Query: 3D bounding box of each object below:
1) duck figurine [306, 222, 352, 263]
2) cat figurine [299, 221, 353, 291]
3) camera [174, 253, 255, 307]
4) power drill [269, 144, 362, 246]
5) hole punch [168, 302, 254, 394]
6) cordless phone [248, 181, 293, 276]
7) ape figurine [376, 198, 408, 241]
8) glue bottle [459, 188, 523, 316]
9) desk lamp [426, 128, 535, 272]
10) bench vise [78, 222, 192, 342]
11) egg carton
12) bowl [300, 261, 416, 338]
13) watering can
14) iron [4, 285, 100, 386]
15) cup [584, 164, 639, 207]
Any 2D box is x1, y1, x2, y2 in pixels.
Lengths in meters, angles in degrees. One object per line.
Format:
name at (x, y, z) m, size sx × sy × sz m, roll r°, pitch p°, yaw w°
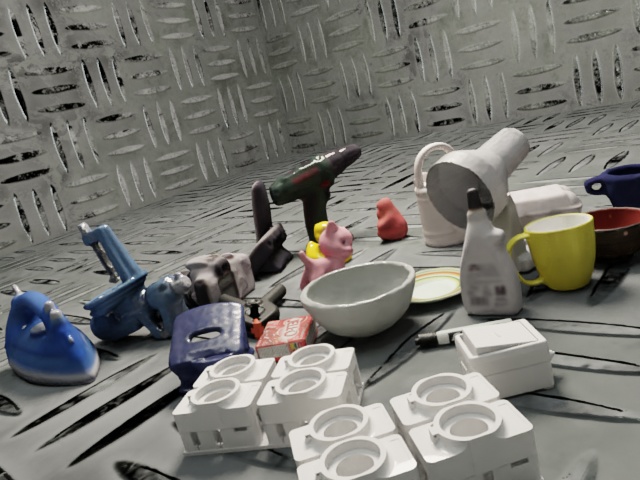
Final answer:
duck figurine at (0.011, 0.004, 1.176) m, size 0.104 × 0.086 × 0.078 m, roll 0°, pitch 20°, yaw 44°
cat figurine at (0.015, 0.025, 1.026) m, size 0.128 × 0.118 × 0.067 m, roll -23°, pitch 17°, yaw -32°
camera at (-0.218, 0.075, 1.089) m, size 0.136 × 0.101 × 0.143 m, roll -6°, pitch 16°, yaw 27°
power drill at (0.008, -0.092, 1.300) m, size 0.230 × 0.208 × 0.075 m, roll -18°, pitch 15°, yaw -15°
hole punch at (-0.146, 0.143, 0.776) m, size 0.108 × 0.091 × 0.101 m, roll -13°, pitch 14°, yaw 2°
cordless phone at (-0.131, -0.026, 1.226) m, size 0.094 × 0.185 × 0.147 m, roll -11°, pitch 14°, yaw 11°
ape figurine at (0.147, -0.047, 1.230) m, size 0.075 × 0.092 × 0.078 m, roll 1°, pitch 20°, yaw 45°
glue bottle at (0.217, 0.015, 0.757) m, size 0.077 × 0.173 × 0.037 m, roll -3°, pitch 18°, yaw 36°
desk lamp at (0.276, -0.057, 0.898) m, size 0.204 × 0.214 × 0.117 m, roll -24°, pitch 17°, yaw -34°
bench vise at (-0.324, 0.062, 0.995) m, size 0.207 × 0.220 × 0.121 m, roll -14°, pitch 14°, yaw 1°
egg carton at (0.404, -0.056, 1.068) m, size 0.150 × 0.069 × 0.107 m, roll -10°, pitch 15°, yaw 15°
bowl at (0.060, 0.092, 0.812) m, size 0.167 × 0.075 × 0.167 m, roll -13°, pitch 14°, yaw 4°
watering can at (0.232, -0.093, 1.121) m, size 0.101 × 0.194 × 0.172 m, roll -22°, pitch 16°, yaw -30°
iron at (-0.447, 0.147, 0.946) m, size 0.257 × 0.141 × 0.119 m, roll 1°, pitch 21°, yaw 46°
cup at (0.515, -0.072, 0.971) m, size 0.117 × 0.095 × 0.092 m, roll -10°, pitch 15°, yaw 17°
